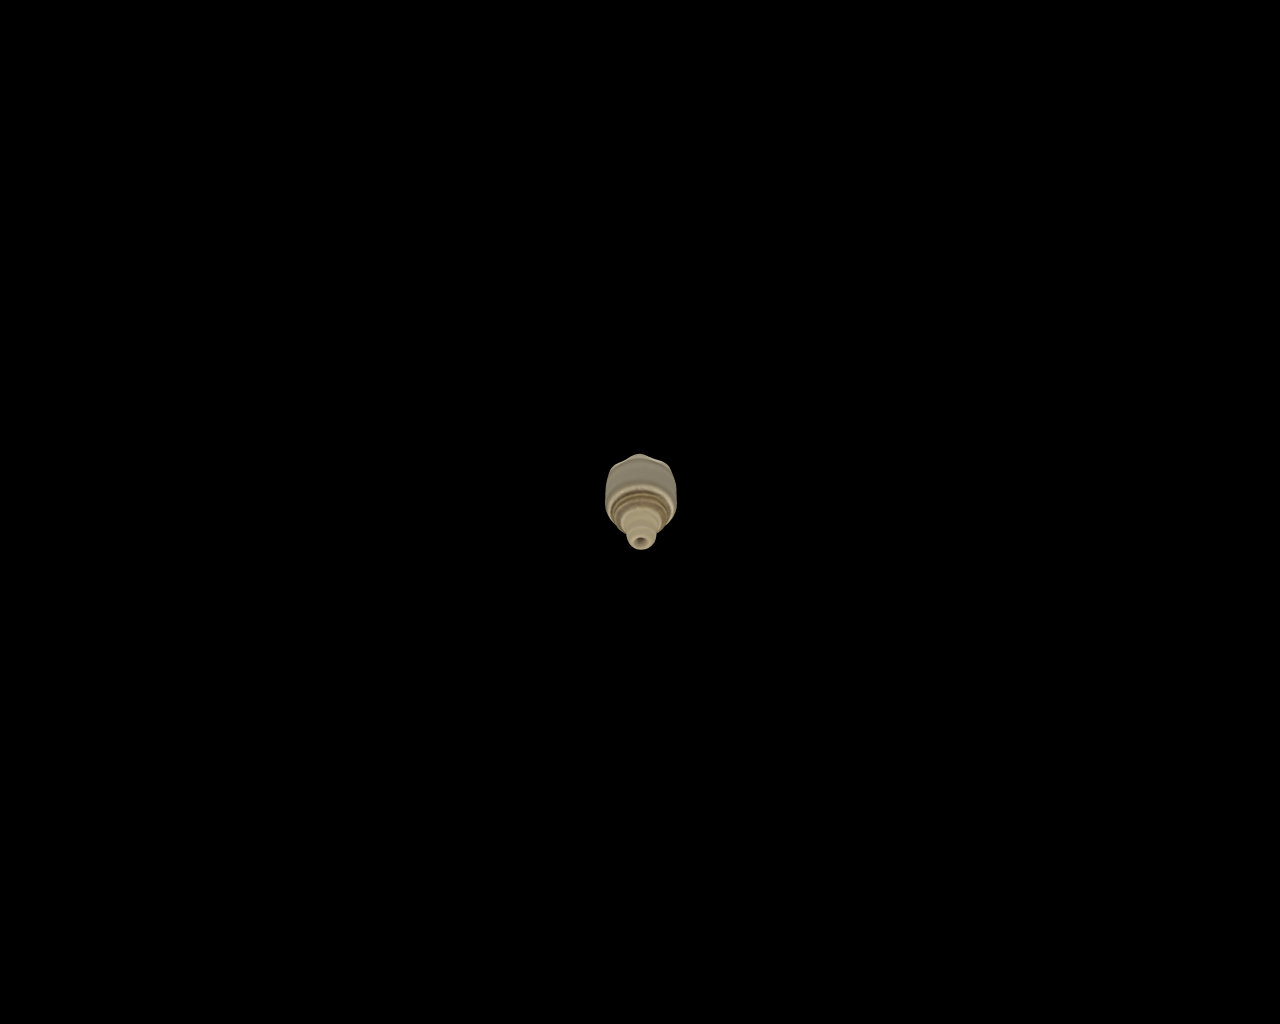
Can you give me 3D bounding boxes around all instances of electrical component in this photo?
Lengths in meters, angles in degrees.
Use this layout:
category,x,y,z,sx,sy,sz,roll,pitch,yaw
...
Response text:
category,x,y,z,sx,sy,sz,roll,pitch,yaw
electrical component,0.001,-0.003,0.650,0.043,0.043,0.062,0,44,0
